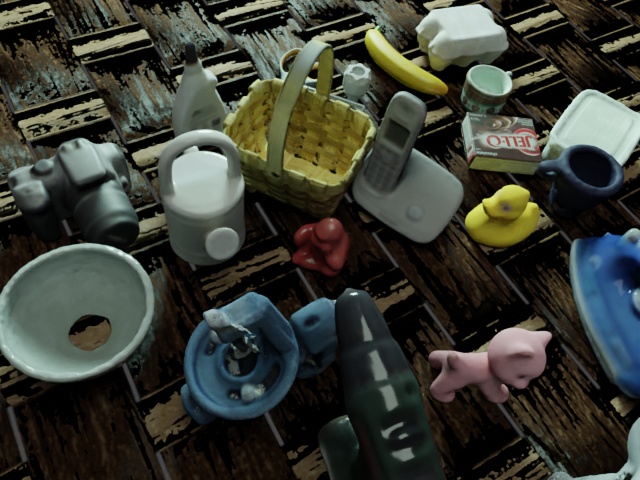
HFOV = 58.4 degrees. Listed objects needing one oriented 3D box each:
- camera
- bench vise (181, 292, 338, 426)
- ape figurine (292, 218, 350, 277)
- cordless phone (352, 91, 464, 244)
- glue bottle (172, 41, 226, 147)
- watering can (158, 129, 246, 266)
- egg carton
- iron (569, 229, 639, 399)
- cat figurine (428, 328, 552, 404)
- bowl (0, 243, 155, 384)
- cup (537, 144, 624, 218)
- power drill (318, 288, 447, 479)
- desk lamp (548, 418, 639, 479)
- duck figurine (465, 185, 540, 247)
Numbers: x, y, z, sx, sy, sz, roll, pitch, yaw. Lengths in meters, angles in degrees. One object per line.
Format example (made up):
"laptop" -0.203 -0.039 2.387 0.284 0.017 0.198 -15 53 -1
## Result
"camera" -0.298 -0.050 0.720 0.143 0.101 0.136 -26 64 -21
"bench vise" -0.055 0.091 0.591 0.121 0.220 0.208 39 61 17
"ape figurine" 0.007 0.003 0.732 0.076 0.092 0.077 -20 62 -19
"cordless phone" 0.126 -0.094 0.754 0.147 0.185 0.094 33 60 14
"glue bottle" -0.170 -0.201 0.790 0.078 0.173 0.037 -30 65 -23
"watering can" -0.136 -0.053 0.688 0.101 0.194 0.172 -36 68 -25
"egg carton" 0.248 -0.355 1.004 0.150 0.069 0.107 -14 60 -16
"iron" 0.405 0.074 0.709 0.119 0.141 0.258 -10 60 -13
"cat figurine" 0.198 0.138 0.655 0.128 0.118 0.067 1 58 -7
"bowl" -0.268 0.091 0.650 0.167 0.075 0.167 3 57 -5
"cup" 0.359 -0.077 0.827 0.118 0.095 0.091 5 57 -4
"power drill" 0.051 0.187 0.551 0.076 0.208 0.229 -14 60 -15
"desk lamp" 0.293 0.255 0.536 0.204 0.213 0.117 -29 65 -23
"duck figurine" 0.263 -0.042 0.797 0.105 0.086 0.077 -8 59 -12
